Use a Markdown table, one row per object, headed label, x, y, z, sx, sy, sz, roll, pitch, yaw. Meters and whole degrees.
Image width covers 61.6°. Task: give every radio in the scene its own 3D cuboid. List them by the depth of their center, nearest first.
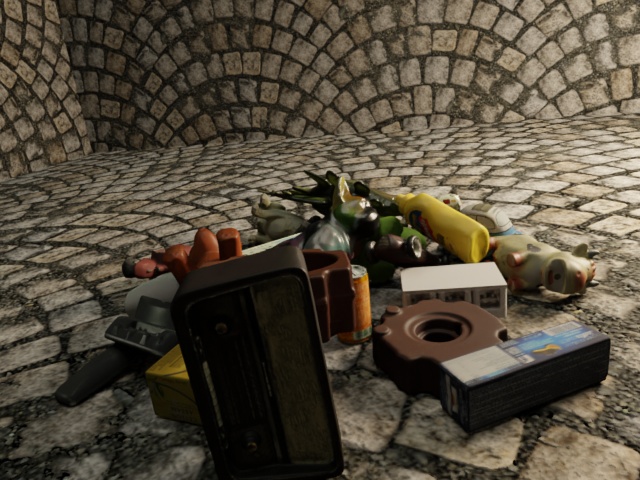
| label | x | y | z | sx | sy | sz | roll | pitch | yaw |
| --- | --- | --- | --- | --- | --- | --- | --- | --- | --- |
| radio | -0.058 | 0.130 | 0.536 | 0.131 | 0.229 | 0.073 | -11 | 15 | 0 |

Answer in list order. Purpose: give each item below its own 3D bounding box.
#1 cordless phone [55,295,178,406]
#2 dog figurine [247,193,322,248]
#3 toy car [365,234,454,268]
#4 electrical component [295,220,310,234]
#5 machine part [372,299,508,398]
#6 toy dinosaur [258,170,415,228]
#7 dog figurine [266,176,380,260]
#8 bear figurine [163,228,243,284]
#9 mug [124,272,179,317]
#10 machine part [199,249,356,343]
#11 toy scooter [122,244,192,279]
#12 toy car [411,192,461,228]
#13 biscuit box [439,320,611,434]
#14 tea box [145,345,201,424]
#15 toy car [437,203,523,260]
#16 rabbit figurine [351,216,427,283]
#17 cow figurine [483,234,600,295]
| label | x | y | z | sx | sy | sz | roll | pitch | yaw |
| --- | --- | --- | --- | --- | --- | --- | --- | --- | --- |
| cordless phone | -0.268 | 0.169 | 0.755 | 0.147 | 0.088 | 0.184 | 8 | 35 | 35 |
| dog figurine | -0.054 | -0.027 | 1.228 | 0.191 | 0.121 | 0.172 | 10 | 23 | 4 |
| toy car | 0.157 | 0.027 | 0.910 | 0.089 | 0.053 | 0.202 | -13 | -19 | 35 |
| electrical component | -0.016 | 0.000 | 1.112 | 0.078 | 0.102 | 0.045 | 27 | 26 | -1 |
| machine part | 0.158 | 0.135 | 0.711 | 0.179 | 0.056 | 0.179 | -5 | 20 | 2 |
| toy dinosaur | 0.042 | -0.089 | 1.184 | 0.198 | 0.105 | 0.472 | 23 | -14 | -38 |
| dog figurine | -0.002 | -0.003 | 0.932 | 0.192 | 0.108 | 0.219 | 6 | 62 | 28 |
| bear figurine | -0.175 | 0.024 | 0.860 | 0.120 | 0.131 | 0.196 | -19 | 29 | -6 |
| mug | -0.277 | 0.096 | 0.928 | 0.107 | 0.080 | 0.110 | -15 | 41 | 0 |
| machine part | -0.058 | 0.071 | 0.676 | 0.202 | 0.087 | 0.201 | -7 | 8 | 0 |
| toy scooter | -0.278 | 0.050 | 1.046 | 0.135 | 0.075 | 0.184 | 0 | 5 | 21 |
| toy car | 0.244 | -0.053 | 1.146 | 0.073 | 0.056 | 0.201 | -10 | -13 | -5 |
| biscuit box | 0.239 | 0.152 | 0.622 | 0.203 | 0.062 | 0.059 | -12 | 19 | -18 |
| tea box | -0.135 | 0.163 | 0.712 | 0.098 | 0.068 | 0.169 | 2 | 22 | 25 |
| toy car | 0.309 | -0.018 | 1.036 | 0.162 | 0.102 | 0.109 | 6 | 23 | 38 |
| rabbit figurine | 0.123 | 0.015 | 1.041 | 0.170 | 0.121 | 0.159 | 2 | 3 | -38 |
| cow figurine | 0.363 | 0.041 | 0.881 | 0.127 | 0.085 | 0.195 | -10 | 14 | -7 |
